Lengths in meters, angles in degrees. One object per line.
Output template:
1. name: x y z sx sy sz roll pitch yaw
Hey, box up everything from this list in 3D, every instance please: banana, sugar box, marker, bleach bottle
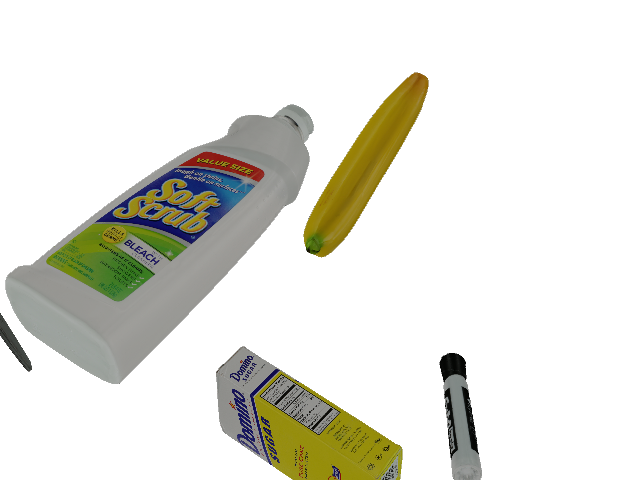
1. banana: 0.036 -0.055 0.901 0.037 0.197 0.070 36 -24 -12
2. sugar box: -0.013 0.174 0.935 0.176 0.093 0.048 26 50 24
3. marker: 0.094 0.117 0.726 0.020 0.020 0.121 0 32 2
4. bleach bottle: -0.096 -0.017 0.754 0.103 0.068 0.250 28 56 22

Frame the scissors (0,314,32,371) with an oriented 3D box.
1. scissors: -0.344 0.033 1.077 0.016 0.201 0.096 -26 26 22
